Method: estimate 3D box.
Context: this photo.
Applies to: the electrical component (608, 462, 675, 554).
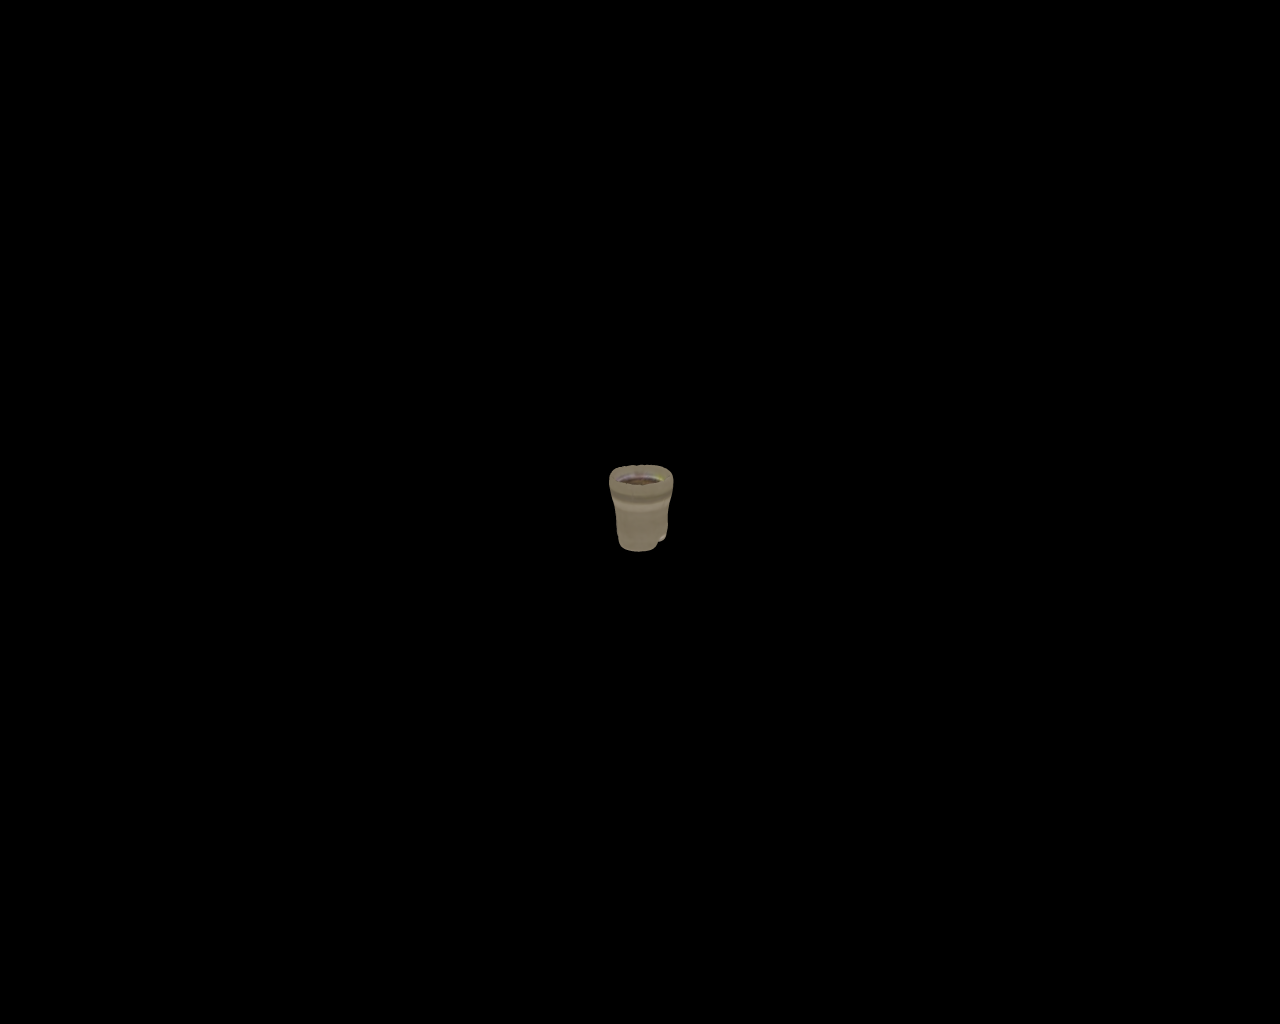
[{"bbox_3d":[0.001,-0.003,0.650,0.040,0.046,0.040,0,22,0],"label":"electrical component"}]
